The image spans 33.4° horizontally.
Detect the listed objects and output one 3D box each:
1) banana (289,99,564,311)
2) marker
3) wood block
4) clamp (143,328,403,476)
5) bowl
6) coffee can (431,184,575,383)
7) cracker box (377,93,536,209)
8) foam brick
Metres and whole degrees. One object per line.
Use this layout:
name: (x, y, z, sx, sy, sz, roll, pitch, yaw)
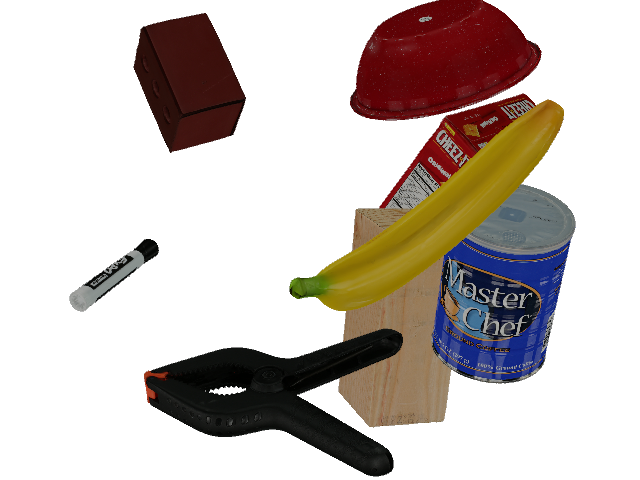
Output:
banana: (0.070, -0.012, 0.657, 0.197, 0.037, 0.069, -37, -12, -5)
marker: (-0.185, 0.029, 0.975, 0.020, 0.020, 0.121, 0, 24, 28)
wood block: (0.083, 0.077, 1.101, 0.090, 0.206, 0.091, -1, 17, -20)
clamp: (-0.033, 0.115, 0.847, 0.210, 0.036, 0.164, 5, 30, 13)
bowl: (0.094, -0.157, 0.871, 0.162, 0.055, 0.162, -16, 25, 7)
coffee can: (0.153, 0.035, 0.910, 0.103, 0.140, 0.103, 3, 34, -2)
cracker box: (0.153, -0.063, 1.230, 0.163, 0.072, 0.214, -22, -26, -45)
foam brick: (-0.094, -0.113, 0.762, 0.051, 0.078, 0.053, -18, -19, -23)
